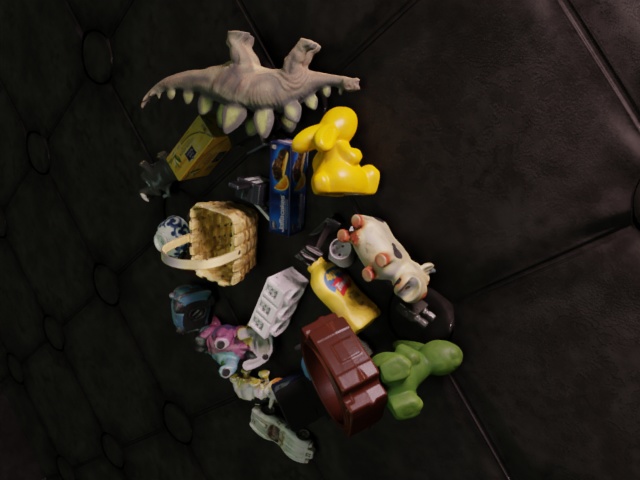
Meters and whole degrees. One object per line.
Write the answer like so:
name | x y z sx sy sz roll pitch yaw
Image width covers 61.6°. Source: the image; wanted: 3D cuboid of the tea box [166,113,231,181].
tea box | -0.270 -0.216 1.247 0.169 0.098 0.068 -41 78 40

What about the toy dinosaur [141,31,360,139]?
toy dinosaur | -0.148 -0.306 1.064 0.472 0.105 0.198 10 102 17

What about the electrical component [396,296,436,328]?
electrical component | 0.178 0.131 1.043 0.094 0.063 0.021 39 123 22

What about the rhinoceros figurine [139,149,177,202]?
rhinoceros figurine | -0.404 -0.165 1.386 0.190 0.073 0.112 -25 99 38

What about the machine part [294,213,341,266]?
machine part | -0.002 -0.003 1.092 0.084 0.139 0.039 -31 108 37

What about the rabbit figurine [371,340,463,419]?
rabbit figurine | 0.188 0.249 1.032 0.159 0.170 0.121 165 85 -80

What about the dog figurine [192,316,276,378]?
dog figurine | -0.222 0.251 1.366 0.219 0.191 0.108 -159 54 -69

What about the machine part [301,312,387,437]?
machine part | 0.039 0.261 1.043 0.201 0.087 0.201 55 161 33

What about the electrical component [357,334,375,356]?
electrical component | 0.076 0.247 1.173 0.102 0.045 0.078 40 96 17

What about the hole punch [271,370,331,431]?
hole punch | -0.047 0.373 1.272 0.142 0.116 0.092 66 161 0

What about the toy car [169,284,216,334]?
toy car | -0.348 0.171 1.439 0.103 0.109 0.161 54 144 38

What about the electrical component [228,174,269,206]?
electrical component | -0.148 -0.109 1.176 0.075 0.119 0.047 21 116 28

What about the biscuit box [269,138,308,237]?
biscuit box | -0.069 -0.112 1.152 0.063 0.059 0.202 16 114 32

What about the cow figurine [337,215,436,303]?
cow figurine | 0.135 0.038 1.024 0.195 0.127 0.085 56 129 27

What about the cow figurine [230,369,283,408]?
cow figurine | -0.148 0.385 1.368 0.168 0.068 0.098 1 111 40

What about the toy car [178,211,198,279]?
toy car | -0.308 0.008 1.376 0.089 0.053 0.202 23 120 7

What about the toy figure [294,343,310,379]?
toy figure | 0.018 0.300 1.209 0.089 0.082 0.180 -42 76 38

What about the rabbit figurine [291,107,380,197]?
rabbit figurine | 0.024 -0.170 1.023 0.122 0.162 0.173 6 91 48

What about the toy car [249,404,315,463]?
toy car | -0.097 0.493 1.372 0.202 0.056 0.073 26 119 29

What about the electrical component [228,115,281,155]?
electrical component | -0.151 -0.259 1.169 0.115 0.058 0.134 -20 92 41
